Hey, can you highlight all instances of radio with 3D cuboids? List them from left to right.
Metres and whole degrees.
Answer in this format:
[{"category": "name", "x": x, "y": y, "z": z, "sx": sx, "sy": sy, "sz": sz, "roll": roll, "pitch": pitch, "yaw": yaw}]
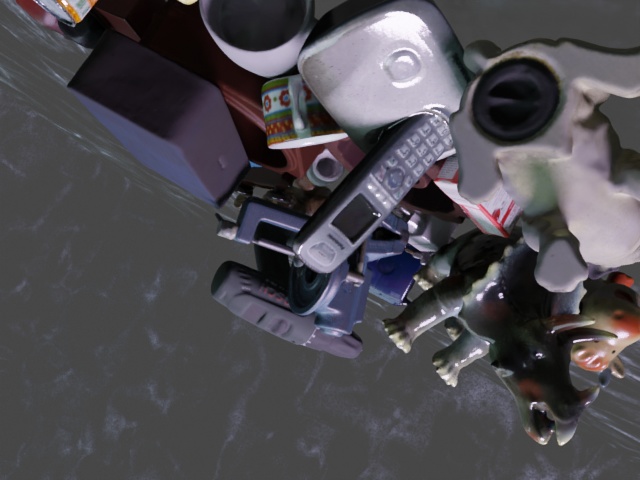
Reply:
[{"category": "radio", "x": -0.158, "y": -0.115, "z": 0.575, "sx": 0.131, "sy": 0.073, "sz": 0.229, "roll": 31, "pitch": 170, "yaw": 6}]

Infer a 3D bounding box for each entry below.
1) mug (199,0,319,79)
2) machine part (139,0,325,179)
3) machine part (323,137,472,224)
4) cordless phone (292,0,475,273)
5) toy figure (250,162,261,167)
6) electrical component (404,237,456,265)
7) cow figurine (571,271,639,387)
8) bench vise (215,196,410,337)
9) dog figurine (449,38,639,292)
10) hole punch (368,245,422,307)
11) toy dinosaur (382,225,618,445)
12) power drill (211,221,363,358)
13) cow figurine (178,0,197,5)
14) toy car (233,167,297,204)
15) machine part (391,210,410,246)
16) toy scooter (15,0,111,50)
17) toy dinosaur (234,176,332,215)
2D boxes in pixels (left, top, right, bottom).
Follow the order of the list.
[{"category": "mug", "x": -0.032, "y": -0.169, "z": 0.433, "sx": 0.110, "sy": 0.080, "sz": 0.107, "roll": 17, "pitch": -179, "yaw": 0}, {"category": "machine part", "x": -0.088, "y": -0.160, "z": 0.596, "sx": 0.201, "sy": 0.087, "sz": 0.201, "roll": 28, "pitch": 170, "yaw": 7}, {"category": "machine part", "x": 0.087, "y": -0.084, "z": 0.545, "sx": 0.179, "sy": 0.056, "sz": 0.179, "roll": 30, "pitch": 172, "yaw": 5}, {"category": "cordless phone", "x": 0.024, "y": -0.072, "z": 0.384, "sx": 0.146, "sy": 0.184, "sz": 0.089, "roll": 40, "pitch": 180, "yaw": -45}, {"category": "toy figure", "x": -0.118, "y": -0.153, "z": 0.756, "sx": 0.180, "sy": 0.089, "sz": 0.082, "roll": 18, "pitch": 171, "yaw": 23}, {"category": "electrical component", "x": 0.177, "y": 0.015, "z": 0.815, "sx": 0.078, "sy": 0.045, "sz": 0.102, "roll": 32, "pitch": 171, "yaw": 0}, {"category": "cow figurine", "x": 0.282, "y": 0.083, "z": 0.592, "sx": 0.085, "sy": 0.127, "sz": 0.195, "roll": 28, "pitch": 173, "yaw": 0}, {"category": "bench vise", "x": -0.006, "y": -0.003, "z": 0.668, "sx": 0.240, "sy": 0.223, "sz": 0.129, "roll": 19, "pitch": 180, "yaw": -25}, {"category": "dog figurine", "x": 0.172, "y": -0.051, "z": 0.381, "sx": 0.190, "sy": 0.121, "sz": 0.172, "roll": -1, "pitch": -111, "yaw": -65}, {"category": "hole punch", "x": 0.121, "y": 0.041, "z": 0.943, "sx": 0.142, "sy": 0.116, "sz": 0.092, "roll": 29, "pitch": 162, "yaw": 11}, {"category": "toy dinosaur", "x": 0.189, "y": 0.042, "z": 0.589, "sx": 0.131, "sy": 0.192, "sz": 0.405, "roll": 48, "pitch": -156, "yaw": -6}, {"category": "power drill", "x": -0.043, "y": 0.059, "z": 0.784, "sx": 0.232, "sy": 0.207, "sz": 0.086, "roll": 23, "pitch": 134, "yaw": -24}, {"category": "cow figurine", "x": -0.139, "y": -0.247, "z": 0.367, "sx": 0.098, "sy": 0.068, "sz": 0.167, "roll": 32, "pitch": 172, "yaw": 32}, {"category": "toy car", "x": -0.081, "y": -0.107, "z": 0.847, "sx": 0.053, "sy": 0.089, "sz": 0.202, "roll": 18, "pitch": 178, "yaw": -34}, {"category": "machine part", "x": 0.106, "y": -0.019, "z": 0.825, "sx": 0.084, "sy": 0.039, "sz": 0.138, "roll": 55, "pitch": -175, "yaw": 20}, {"category": "toy scooter", "x": -0.304, "y": -0.289, "z": 0.628, "sx": 0.184, "sy": 0.075, "sz": 0.135, "roll": 43, "pitch": -166, "yaw": -8}, {"category": "toy dinosaur", "x": -0.058, "y": -0.055, "z": 1.000, "sx": 0.198, "sy": 0.105, "sz": 0.472, "roll": 36, "pitch": 168, "yaw": -32}]
